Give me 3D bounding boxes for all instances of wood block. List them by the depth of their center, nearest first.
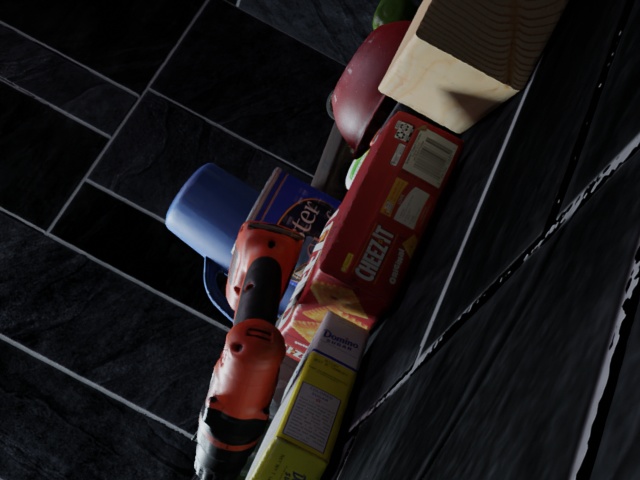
[{"bbox_3d":[0.117,-0.158,0.859,0.091,0.090,0.206,-62,3,-5],"label":"wood block"}]

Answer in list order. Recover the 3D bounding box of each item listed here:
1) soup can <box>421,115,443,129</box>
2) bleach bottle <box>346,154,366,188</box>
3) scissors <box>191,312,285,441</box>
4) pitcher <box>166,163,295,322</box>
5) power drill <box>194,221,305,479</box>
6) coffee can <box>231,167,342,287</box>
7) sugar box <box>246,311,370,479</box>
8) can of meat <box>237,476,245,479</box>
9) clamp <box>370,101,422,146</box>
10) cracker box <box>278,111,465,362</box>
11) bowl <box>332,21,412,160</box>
[{"bbox_3d":[0.124,-0.170,1.168,0.102,0.068,0.068,-61,2,11],"label":"soup can"},{"bbox_3d":[0.079,-0.073,1.111,0.102,0.068,0.251,-58,5,3],"label":"bleach bottle"},{"bbox_3d":[-0.066,0.125,1.049,0.202,0.016,0.096,-53,3,-3],"label":"scissors"},{"bbox_3d":[-0.087,0.014,1.419,0.145,0.243,0.149,-57,-3,32],"label":"pitcher"},{"bbox_3d":[-0.060,0.091,0.890,0.187,0.057,0.185,-85,12,-48],"label":"power drill"},{"bbox_3d":[-0.007,0.001,1.110,0.103,0.140,0.103,-62,2,3],"label":"coffee can"},{"bbox_3d":[-0.011,0.135,0.786,0.093,0.048,0.176,-63,-2,28],"label":"sugar box"},{"bbox_3d":[-0.096,0.248,1.259,0.102,0.057,0.084,-62,5,20],"label":"can of meat"},{"bbox_3d":[0.105,-0.155,1.002,0.171,0.039,0.120,-59,-7,-21],"label":"clamp"},{"bbox_3d":[0.035,0.009,0.924,0.164,0.072,0.214,-64,2,-25],"label":"cracker box"},{"bbox_3d":[0.059,-0.161,1.066,0.162,0.055,0.162,-55,-5,-8],"label":"bowl"}]
